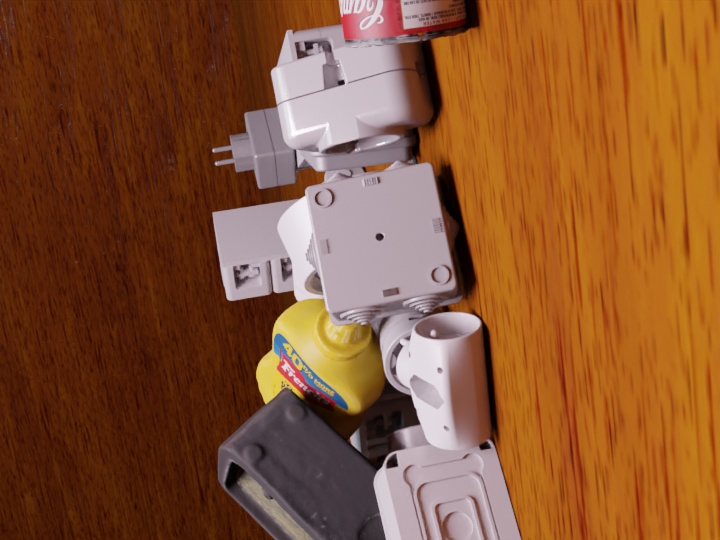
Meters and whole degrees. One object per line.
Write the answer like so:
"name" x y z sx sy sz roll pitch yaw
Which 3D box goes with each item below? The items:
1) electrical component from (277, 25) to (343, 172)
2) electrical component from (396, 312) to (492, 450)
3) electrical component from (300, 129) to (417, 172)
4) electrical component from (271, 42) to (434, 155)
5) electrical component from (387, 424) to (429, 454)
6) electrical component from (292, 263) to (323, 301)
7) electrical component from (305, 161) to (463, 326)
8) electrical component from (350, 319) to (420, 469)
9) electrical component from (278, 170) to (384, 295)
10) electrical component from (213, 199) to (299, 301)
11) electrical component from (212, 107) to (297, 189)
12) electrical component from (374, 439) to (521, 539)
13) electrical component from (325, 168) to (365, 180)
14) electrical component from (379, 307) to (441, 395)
"electrical component" -0.036 -0.158 1.014 0.186 0.060 0.105 178 81 -83
"electrical component" 0.050 0.066 0.696 0.079 0.043 0.077 25 128 55
"electrical component" -0.007 -0.111 0.799 0.113 0.078 0.057 -127 30 -74
"electrical component" -0.004 -0.110 0.695 0.054 0.095 0.059 -6 -96 -67
"electrical component" 0.049 0.147 0.828 0.055 0.055 0.047 99 162 -69
"electrical component" 0.000 0.000 0.863 0.062 0.096 0.061 38 152 25
"electrical component" 0.015 -0.017 0.691 0.048 0.100 0.099 60 -161 -79
"electrical component" 0.020 0.104 0.951 0.089 0.062 0.150 -110 12 -51
"electrical component" 0.001 -0.019 0.771 0.108 0.108 0.060 100 152 -69
"electrical component" -0.078 -0.024 1.173 0.089 0.150 0.061 -108 12 -47
"electrical component" -0.107 -0.118 1.064 0.047 0.077 0.065 89 168 -51
"electrical component" 0.059 0.172 0.697 0.057 0.078 0.113 102 157 -64
"electrical component" -0.014 -0.071 1.048 0.078 0.040 0.040 91 166 -56
"electrical component" 0.041 0.053 0.759 0.047 0.055 0.055 -107 9 -63
